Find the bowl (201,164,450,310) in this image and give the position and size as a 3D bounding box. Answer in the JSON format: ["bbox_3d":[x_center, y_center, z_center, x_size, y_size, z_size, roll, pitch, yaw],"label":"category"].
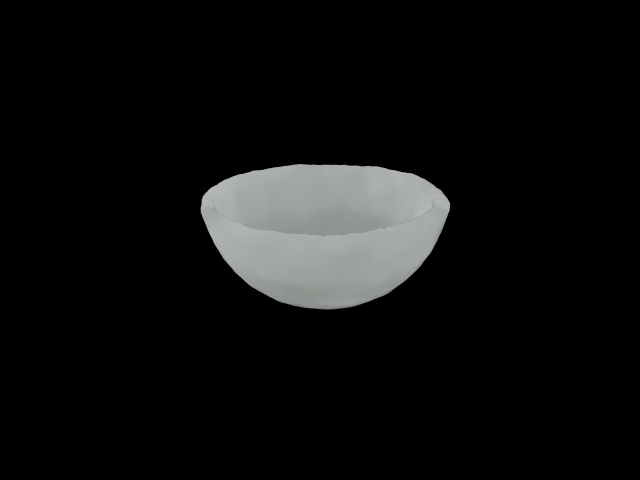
[{"bbox_3d":[0.004,0.001,0.400,0.167,0.075,0.167,0,22,0],"label":"bowl"}]
